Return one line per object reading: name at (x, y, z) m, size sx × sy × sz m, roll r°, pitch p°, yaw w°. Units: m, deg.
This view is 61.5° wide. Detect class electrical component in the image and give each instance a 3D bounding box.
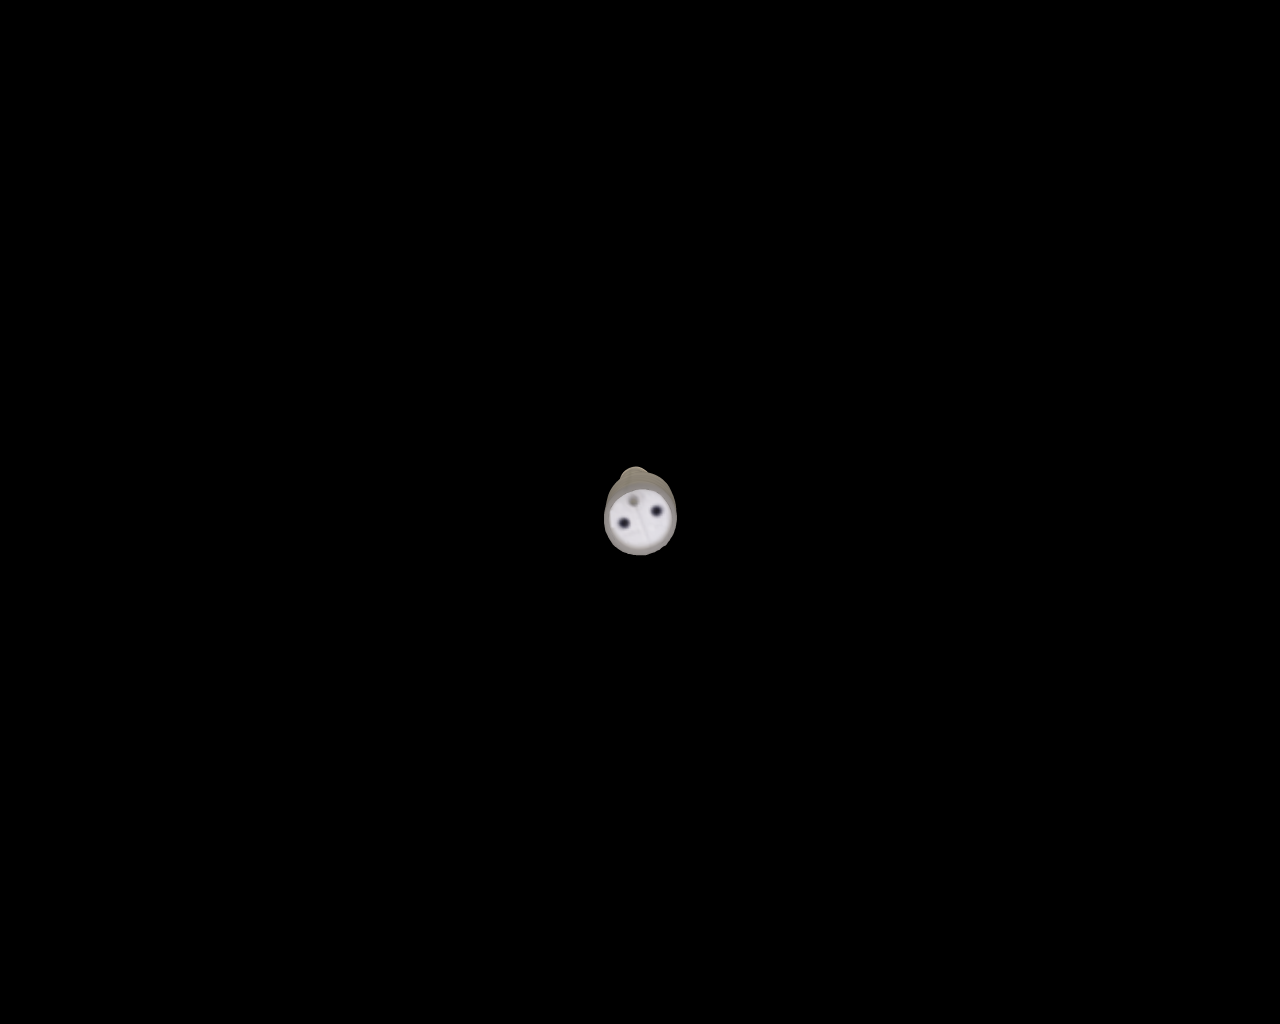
electrical component at (0.001, -0.003, 0.650) m, size 0.043 × 0.043 × 0.081 m, roll 0°, pitch 12°, yaw 0°
